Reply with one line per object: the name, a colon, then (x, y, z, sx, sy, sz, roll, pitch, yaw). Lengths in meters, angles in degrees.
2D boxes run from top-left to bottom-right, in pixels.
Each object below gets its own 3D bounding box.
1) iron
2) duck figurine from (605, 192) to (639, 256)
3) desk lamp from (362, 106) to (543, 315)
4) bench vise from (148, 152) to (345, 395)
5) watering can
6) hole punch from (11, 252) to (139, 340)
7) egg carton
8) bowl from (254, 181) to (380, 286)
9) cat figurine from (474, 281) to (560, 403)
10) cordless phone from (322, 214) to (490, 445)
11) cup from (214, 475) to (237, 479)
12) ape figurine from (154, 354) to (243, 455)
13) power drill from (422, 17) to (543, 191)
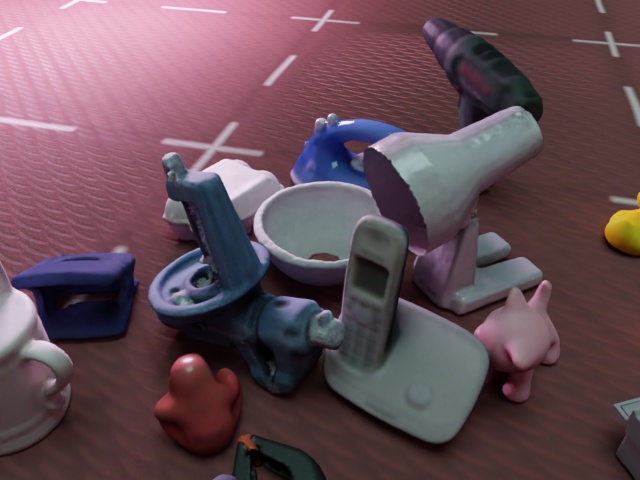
iron: (0.059, -0.102, 0.764, 0.257, 0.141, 0.119, 24, 44, 28)
duck figurine: (0.416, -0.035, 0.723, 0.105, 0.086, 0.077, -18, 41, -22)
desk lamp: (0.148, -0.031, 0.614, 0.204, 0.214, 0.117, -17, 41, -20)
bench vise: (-0.071, 0.026, 0.535, 0.207, 0.220, 0.121, 8, 38, 10)
watering can: (-0.294, 0.084, 0.480, 0.173, 0.194, 0.100, -5, 38, -6)
hole punch: (-0.259, 0.044, 0.616, 0.108, 0.091, 0.101, -3, 38, -3)
egg carton: (-0.125, -0.049, 0.753, 0.107, 0.069, 0.151, 24, 44, 28)
bowl: (0.006, 0.002, 0.684, 0.167, 0.075, 0.167, 0, 38, 0)
cat figurine: (0.188, 0.087, 0.540, 0.067, 0.118, 0.128, 26, 45, 30)
cordless phone: (0.077, 0.075, 0.500, 0.147, 0.185, 0.094, 21, 43, 25)
cup: (-0.095, 0.222, 0.384, 0.091, 0.095, 0.118, 23, 43, 27)
ape figurine: (-0.106, 0.135, 0.498, 0.078, 0.092, 0.076, -10, 39, -12)
power drill: (0.209, -0.183, 0.814, 0.076, 0.208, 0.228, -18, 41, -22)
